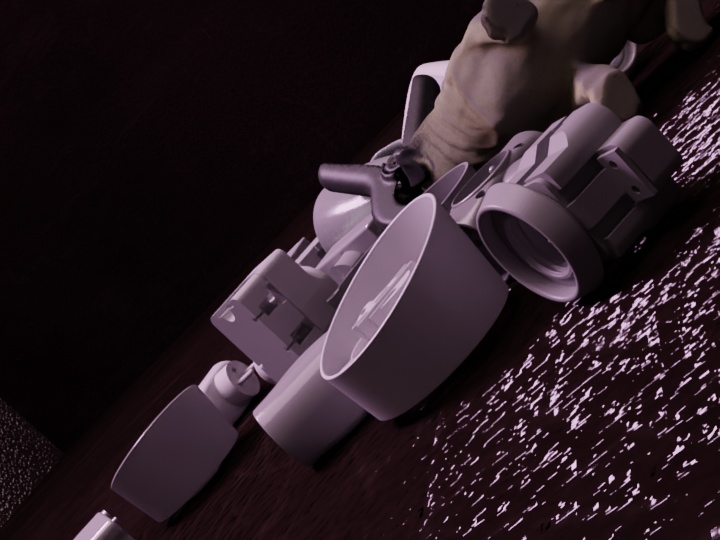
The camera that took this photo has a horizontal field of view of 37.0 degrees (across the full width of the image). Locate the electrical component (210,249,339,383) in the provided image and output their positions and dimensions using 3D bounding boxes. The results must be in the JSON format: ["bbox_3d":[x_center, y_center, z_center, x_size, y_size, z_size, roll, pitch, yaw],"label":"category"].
[{"bbox_3d":[-0.039,0.036,0.681,0.055,0.089,0.050,-51,8,-32],"label":"electrical component"}]

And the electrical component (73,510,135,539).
[{"bbox_3d":[-0.139,0.177,0.597,0.061,0.062,0.096,-49,7,-19],"label":"electrical component"}]

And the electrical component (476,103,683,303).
[{"bbox_3d":[0.084,-0.025,0.429,0.057,0.058,0.078,-46,6,-17],"label":"electrical component"}]

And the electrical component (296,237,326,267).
[{"bbox_3d":[-0.028,0.004,0.949,0.089,0.056,0.050,-49,7,-23],"label":"electrical component"}]

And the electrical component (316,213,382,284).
[{"bbox_3d":[0.000,0.000,0.836,0.083,0.047,0.075,-39,10,47],"label":"electrical component"}]

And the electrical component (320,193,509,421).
[{"bbox_3d":[0.022,0.020,0.514,0.099,0.064,0.099,-45,7,7],"label":"electrical component"}]

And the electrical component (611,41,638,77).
[{"bbox_3d":[0.154,-0.138,0.711,0.066,0.048,0.055,-47,-1,-8],"label":"electrical component"}]

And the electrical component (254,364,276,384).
[{"bbox_3d":[-0.056,0.065,0.840,0.046,0.040,0.040,-30,17,49],"label":"electrical component"}]

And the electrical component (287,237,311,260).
[{"bbox_3d":[-0.077,0.029,1.098,0.113,0.057,0.078,-44,7,20],"label":"electrical component"}]

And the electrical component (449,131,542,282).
[{"bbox_3d":[0.086,-0.038,0.546,0.077,0.044,0.079,-50,9,-30],"label":"electrical component"}]

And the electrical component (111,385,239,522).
[{"bbox_3d":[-0.141,0.139,0.817,0.099,0.064,0.099,-46,7,7],"label":"electrical component"}]

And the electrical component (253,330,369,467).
[{"bbox_3d":[-0.018,0.063,0.598,0.077,0.043,0.079,-46,7,-2],"label":"electrical component"}]

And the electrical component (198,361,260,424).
[{"bbox_3d":[-0.114,0.105,0.936,0.079,0.043,0.077,-43,7,26],"label":"electrical component"}]
